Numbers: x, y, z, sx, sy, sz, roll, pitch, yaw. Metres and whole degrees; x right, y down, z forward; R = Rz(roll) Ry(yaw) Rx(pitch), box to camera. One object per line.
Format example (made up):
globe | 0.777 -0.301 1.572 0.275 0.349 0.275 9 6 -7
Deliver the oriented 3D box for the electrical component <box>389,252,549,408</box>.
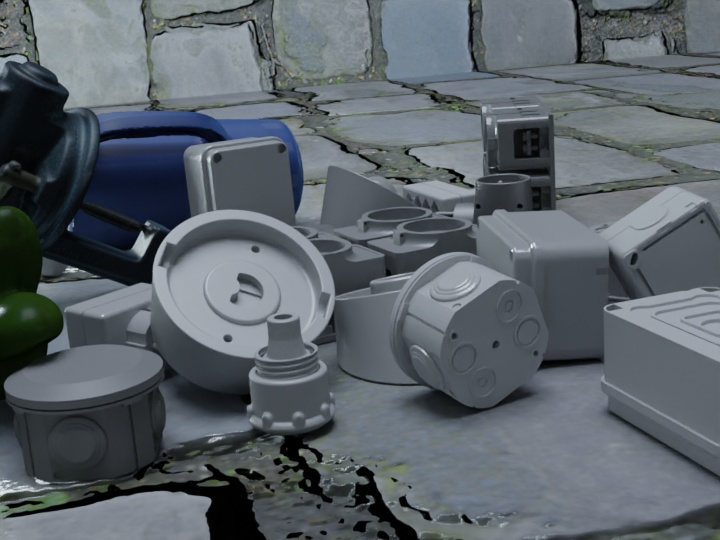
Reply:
electrical component | 0.061 0.034 0.601 0.080 0.080 0.051 -12 21 -28

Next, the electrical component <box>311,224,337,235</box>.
electrical component | -0.053 -0.010 0.863 0.066 0.047 0.077 -10 15 -20

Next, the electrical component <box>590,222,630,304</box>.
electrical component | 0.197 -0.003 0.760 0.080 0.051 0.080 -4 14 1

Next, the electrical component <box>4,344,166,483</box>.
electrical component | -0.141 0.072 0.561 0.080 0.051 0.080 -4 14 1

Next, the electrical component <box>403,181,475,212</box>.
electrical component | 0.092 -0.055 0.995 0.076 0.047 0.083 -11 16 -21

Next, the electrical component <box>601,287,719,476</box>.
electrical component | 0.180 0.053 0.535 0.078 0.057 0.113 -9 15 -18

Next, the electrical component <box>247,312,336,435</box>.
electrical component | -0.039 0.055 0.578 0.048 0.062 0.048 -4 14 1

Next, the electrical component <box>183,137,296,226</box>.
electrical component | -0.100 -0.054 0.917 0.078 0.113 0.057 -12 14 -28

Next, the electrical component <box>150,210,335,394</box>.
electrical component | -0.075 0.024 0.649 0.108 0.060 0.108 10 50 -13

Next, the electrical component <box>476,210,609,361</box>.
electrical component | 0.113 0.008 0.688 0.057 0.078 0.113 -3 14 -5

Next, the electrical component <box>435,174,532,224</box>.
electrical component | 0.098 -0.035 0.858 0.079 0.077 0.043 1 16 20

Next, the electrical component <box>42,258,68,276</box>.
electrical component | -0.297 -0.016 0.968 0.078 0.040 0.040 4 17 30

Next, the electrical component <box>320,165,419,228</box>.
electrical component | 0.013 -0.044 0.902 0.099 0.064 0.099 14 0 0

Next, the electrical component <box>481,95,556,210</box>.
electrical component | 0.157 -0.113 1.087 0.060 0.105 0.186 -3 14 5

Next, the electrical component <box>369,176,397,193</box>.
electrical component | 0.012 -0.069 1.082 0.043 0.043 0.062 -1 16 13

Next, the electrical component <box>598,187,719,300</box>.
electrical component | 0.197 0.005 0.657 0.062 0.096 0.061 -34 16 2

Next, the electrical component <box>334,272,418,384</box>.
electrical component | 0.032 0.035 0.681 0.099 0.064 0.099 -11 2 0

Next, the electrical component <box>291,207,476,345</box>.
electrical component | 0.000 0.000 0.783 0.186 0.060 0.105 -11 16 -25

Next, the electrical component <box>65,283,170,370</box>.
electrical component | -0.136 0.042 0.684 0.077 0.047 0.066 8 19 37
